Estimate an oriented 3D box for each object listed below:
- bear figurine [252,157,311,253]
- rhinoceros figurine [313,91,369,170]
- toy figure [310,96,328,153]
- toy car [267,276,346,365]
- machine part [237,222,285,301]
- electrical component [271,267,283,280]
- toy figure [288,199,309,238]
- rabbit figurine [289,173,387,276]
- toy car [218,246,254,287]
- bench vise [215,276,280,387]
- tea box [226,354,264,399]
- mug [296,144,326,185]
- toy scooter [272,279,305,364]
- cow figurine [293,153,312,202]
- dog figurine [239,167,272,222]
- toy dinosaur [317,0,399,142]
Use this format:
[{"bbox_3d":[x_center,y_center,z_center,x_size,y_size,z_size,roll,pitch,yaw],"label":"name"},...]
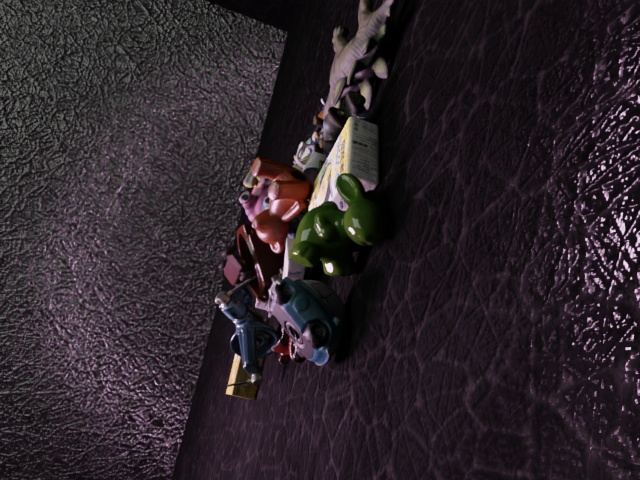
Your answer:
[{"bbox_3d":[-0.106,-0.069,1.175,0.195,0.132,0.120,-55,52,29],"label":"bear figurine"},{"bbox_3d":[0.045,-0.218,1.099,0.190,0.112,0.073,105,156,-55],"label":"rhinoceros figurine"},{"bbox_3d":[0.017,-0.290,1.372,0.064,0.058,0.154,-47,-24,-71],"label":"toy figure"},{"bbox_3d":[-0.013,0.124,0.909,0.103,0.162,0.109,-31,-16,-27],"label":"toy car"},{"bbox_3d":[-0.144,0.052,1.368,0.201,0.087,0.201,156,97,-71],"label":"machine part"},{"bbox_3d":[-0.067,0.087,1.259,0.021,0.094,0.063,43,154,49],"label":"electrical component"},{"bbox_3d":[-0.049,-0.047,1.287,0.082,0.089,0.180,-59,16,23],"label":"toy figure"},{"bbox_3d":[0.054,-0.022,0.884,0.170,0.121,0.159,-16,50,53],"label":"rabbit figurine"},{"bbox_3d":[-0.209,0.071,1.355,0.053,0.089,0.202,-33,-7,-21],"label":"toy car"},{"bbox_3d":[-0.169,0.228,1.277,0.241,0.129,0.223,-104,-5,-50],"label":"bench vise"},{"bbox_3d":[-0.200,0.345,1.473,0.098,0.068,0.169,145,138,-69],"label":"tea box"},{"bbox_3d":[0.004,-0.184,1.224,0.080,0.110,0.107,114,179,-62],"label":"mug"},{"bbox_3d":[-0.055,0.178,1.092,0.135,0.075,0.184,119,156,-44],"label":"toy scooter"},{"bbox_3d":[-0.041,-0.155,1.309,0.127,0.085,0.195,-11,29,46],"label":"cow figurine"},{"bbox_3d":[-0.147,-0.085,1.519,0.219,0.109,0.191,79,-159,-56],"label":"dog figurine"},{"bbox_3d":[0.073,-0.373,1.166,0.471,0.105,0.198,125,154,-63],"label":"toy dinosaur"}]
